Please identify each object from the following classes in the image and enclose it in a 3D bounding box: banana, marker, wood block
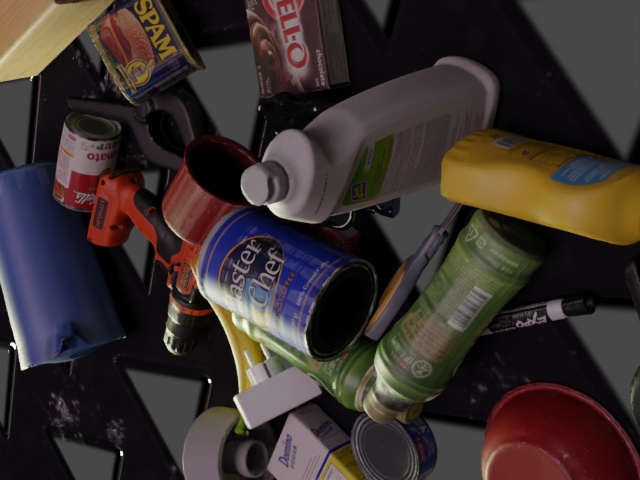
[{"bbox_3d":[-0.088,0.105,1.147,0.037,0.069,0.198,-14,96,24],"label":"banana"},{"bbox_3d":[0.183,0.063,0.906,0.121,0.020,0.020,-18,91,45],"label":"marker"},{"bbox_3d":[-0.334,-0.269,1.237,0.207,0.090,0.091,-26,87,45],"label":"wood block"}]

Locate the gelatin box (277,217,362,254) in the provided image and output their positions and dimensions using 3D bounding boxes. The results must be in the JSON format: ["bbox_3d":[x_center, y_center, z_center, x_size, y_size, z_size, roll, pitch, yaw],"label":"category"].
[{"bbox_3d":[-0.007,0.001,1.058,0.089,0.030,0.073,41,129,27],"label":"gelatin box"}]

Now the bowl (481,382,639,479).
[{"bbox_3d":[0.196,0.207,0.919,0.162,0.055,0.162,17,115,39],"label":"bowl"}]

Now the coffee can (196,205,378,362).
[{"bbox_3d":[-0.031,0.039,1.000,0.140,0.102,0.103,26,121,33],"label":"coffee can"}]

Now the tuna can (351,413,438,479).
[{"bbox_3d":[0.073,0.204,1.050,0.086,0.033,0.086,17,116,39],"label":"tuna can"}]

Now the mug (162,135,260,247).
[{"bbox_3d":[-0.101,-0.042,1.098,0.117,0.093,0.082,25,132,-14],"label":"mug"}]

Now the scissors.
[{"bbox_3d":[0.099,0.001,0.956,0.016,0.096,0.202,32,98,-2],"label":"scissors"}]

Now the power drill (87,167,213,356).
[{"bbox_3d":[-0.185,0.018,1.219,0.188,0.057,0.185,37,123,26],"label":"power drill"}]

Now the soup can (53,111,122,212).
[{"bbox_3d":[-0.273,-0.093,1.256,0.069,0.068,0.102,38,127,28],"label":"soup can"}]

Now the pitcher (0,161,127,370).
[{"bbox_3d":[-0.340,0.033,1.334,0.149,0.144,0.243,-19,87,33],"label":"pitcher"}]

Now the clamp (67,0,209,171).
[{"bbox_3d":[-0.193,-0.143,1.177,0.165,0.036,0.210,-45,75,34],"label":"clamp"}]

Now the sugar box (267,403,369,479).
[{"bbox_3d":[0.026,0.261,1.109,0.176,0.048,0.093,44,130,29],"label":"sugar box"}]

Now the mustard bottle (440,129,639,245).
[{"bbox_3d":[0.193,-0.038,0.806,0.192,0.096,0.058,19,116,38],"label":"mustard bottle"}]

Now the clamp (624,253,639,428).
[{"bbox_3d":[0.287,0.100,0.806,0.120,0.039,0.171,15,118,46],"label":"clamp"}]

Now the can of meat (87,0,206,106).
[{"bbox_3d":[-0.181,-0.202,1.108,0.084,0.057,0.102,-29,82,8],"label":"can of meat"}]

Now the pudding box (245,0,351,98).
[{"bbox_3d":[-0.022,-0.194,0.998,0.090,0.039,0.113,0,105,43],"label":"pudding box"}]

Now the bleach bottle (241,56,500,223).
[{"bbox_3d":[0.039,-0.076,0.829,0.068,0.250,0.103,30,123,33],"label":"bleach bottle"}]
